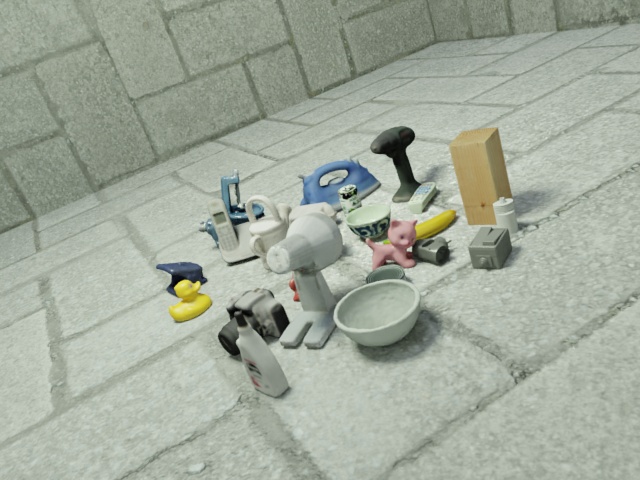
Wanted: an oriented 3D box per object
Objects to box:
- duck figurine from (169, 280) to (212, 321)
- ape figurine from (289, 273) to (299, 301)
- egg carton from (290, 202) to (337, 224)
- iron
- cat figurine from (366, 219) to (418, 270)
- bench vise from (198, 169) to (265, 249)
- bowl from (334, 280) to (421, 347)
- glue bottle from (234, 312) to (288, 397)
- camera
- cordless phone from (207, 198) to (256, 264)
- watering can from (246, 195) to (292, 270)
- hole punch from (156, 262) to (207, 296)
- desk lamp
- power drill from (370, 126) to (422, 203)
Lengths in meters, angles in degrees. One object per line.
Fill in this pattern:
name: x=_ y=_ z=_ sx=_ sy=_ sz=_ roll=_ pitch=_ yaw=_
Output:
duck figurine: x=-0.328 y=0.142 z=1.404 sx=0.105 sy=0.086 sz=0.077 roll=-29 pitch=25 yaw=-19
ape figurine: x=-0.037 y=0.088 z=1.288 sx=0.076 sy=0.092 sz=0.077 roll=-27 pitch=25 yaw=-16
egg carton: x=-0.028 y=-0.054 z=1.615 sx=0.150 sy=0.069 sz=0.107 roll=-8 pitch=26 yaw=26
iron: x=0.055 y=-0.179 z=1.730 sx=0.258 sy=0.142 sz=0.118 roll=-26 pitch=25 yaw=-15
cat figurine: x=0.165 y=0.004 z=1.281 sx=0.127 sy=0.118 sz=0.067 roll=-16 pitch=24 yaw=9
bench vise: x=-0.263 y=-0.086 z=1.677 sx=0.208 sy=0.220 sz=0.121 roll=-26 pitch=24 yaw=-14
bowl: x=0.114 y=0.147 z=1.065 sx=0.167 sy=0.075 sz=0.167 roll=-16 pitch=24 yaw=8
glue bottle: x=-0.115 y=0.197 z=1.011 sx=0.077 sy=0.173 sz=0.037 roll=4 pitch=33 yaw=43
camera: x=-0.157 y=0.167 z=1.198 sx=0.142 sy=0.101 sz=0.137 roll=8 pitch=36 yaw=47
cordless phone: x=-0.225 y=-0.037 z=1.587 sx=0.147 sy=0.185 sz=0.094 roll=-18 pitch=24 yaw=4
watering can: x=-0.131 y=-0.033 z=1.493 sx=0.100 sy=0.194 sz=0.173 roll=-13 pitch=25 yaw=16
hole punch: x=-0.376 y=0.087 z=1.553 sx=0.101 sy=0.091 sz=0.108 roll=-35 pitch=28 yaw=-32
desk lamp: x=-0.026 y=0.073 z=1.159 sx=0.117 sy=0.214 sz=0.203 roll=-6 pitch=27 yaw=29
power drill: x=0.219 y=-0.217 z=1.602 sx=0.075 sy=0.209 sz=0.230 roll=-5 pitch=28 yaw=31
